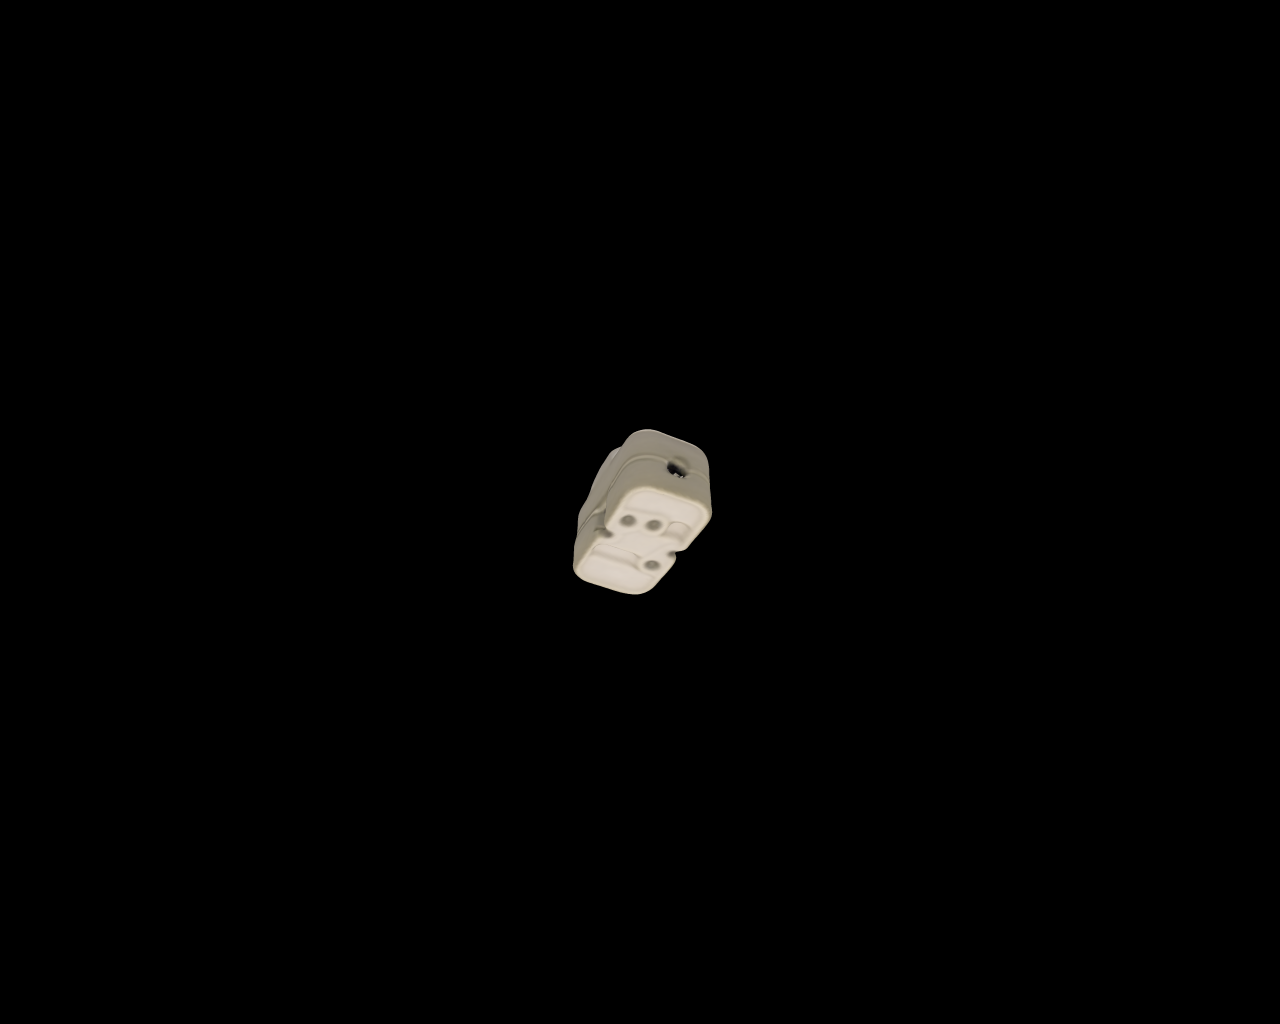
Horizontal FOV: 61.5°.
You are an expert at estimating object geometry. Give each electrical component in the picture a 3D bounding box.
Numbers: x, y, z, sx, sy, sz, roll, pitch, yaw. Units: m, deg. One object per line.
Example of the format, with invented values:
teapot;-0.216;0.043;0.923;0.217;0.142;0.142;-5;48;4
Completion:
electrical component;0.001;-0.003;0.650;0.054;0.059;0.095;19;-46;-19
